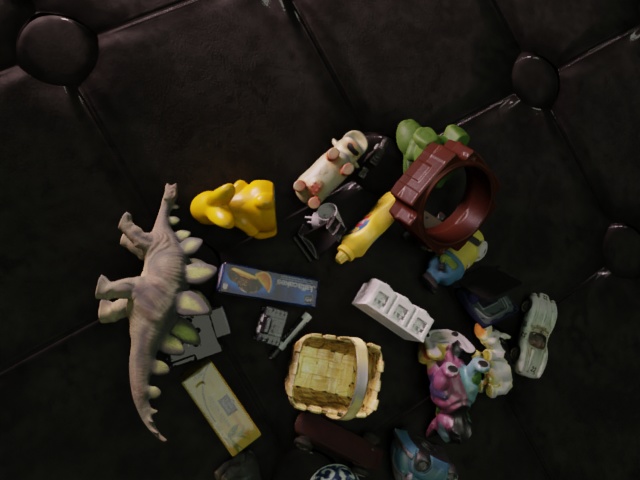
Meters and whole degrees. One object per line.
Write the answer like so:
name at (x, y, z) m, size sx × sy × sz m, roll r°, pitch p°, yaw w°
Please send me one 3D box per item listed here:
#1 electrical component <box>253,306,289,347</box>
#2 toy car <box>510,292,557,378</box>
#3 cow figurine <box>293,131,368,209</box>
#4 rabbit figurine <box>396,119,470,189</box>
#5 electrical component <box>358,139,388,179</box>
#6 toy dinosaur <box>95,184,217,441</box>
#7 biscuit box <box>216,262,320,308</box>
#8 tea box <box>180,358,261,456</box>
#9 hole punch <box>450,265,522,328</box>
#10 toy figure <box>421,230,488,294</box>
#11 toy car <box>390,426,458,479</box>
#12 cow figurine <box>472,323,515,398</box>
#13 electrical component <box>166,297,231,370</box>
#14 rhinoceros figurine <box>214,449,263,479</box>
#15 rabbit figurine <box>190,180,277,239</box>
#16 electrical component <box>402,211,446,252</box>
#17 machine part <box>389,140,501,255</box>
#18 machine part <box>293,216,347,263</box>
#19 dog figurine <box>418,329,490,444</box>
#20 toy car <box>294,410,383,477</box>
electrical component at (-0.095, 0.167, 1.055) m, size 0.048 × 0.119 × 0.075 m, roll 18°, pitch 76°, yaw -14°
toy car at (0.504, 0.222, 1.261) m, size 0.073 × 0.056 × 0.201 m, roll 21°, pitch 79°, yaw -14°
cow figurine at (0.028, -0.152, 1.139) m, size 0.085 × 0.127 × 0.195 m, roll 44°, pitch 88°, yaw -7°
rabbit figurine at (0.234, -0.200, 1.191) m, size 0.121 × 0.170 × 0.158 m, roll -18°, pitch 130°, yaw -16°
electrical component at (0.117, -0.177, 1.186) m, size 0.021 × 0.063 × 0.094 m, roll 34°, pitch 76°, yaw -10°
toy dinosaur at (-0.293, 0.105, 0.963) m, size 0.199 × 0.105 × 0.471 m, roll 9°, pitch 65°, yaw -7°
biscuit box at (-0.104, 0.093, 1.090) m, size 0.203 × 0.059 × 0.062 m, roll 12°, pitch 81°, yaw -15°
tea box at (-0.191, 0.312, 1.020) m, size 0.068 × 0.098 × 0.169 m, roll -36°, pitch 96°, yaw -16°
hole punch at (0.380, 0.126, 1.215) m, size 0.142 × 0.116 × 0.092 m, roll -22°, pitch 122°, yaw -18°
toy figure at (0.300, 0.040, 1.209) m, size 0.180 × 0.082 × 0.089 m, roll -37°, pitch 95°, yaw -15°
toy car at (0.204, 0.472, 1.127) m, size 0.161 × 0.109 × 0.103 m, roll 33°, pitch 98°, yaw -22°
cow figurine at (0.401, 0.264, 1.219) m, size 0.098 × 0.068 × 0.167 m, roll -2°, pitch 88°, yaw -23°
electrical component at (-0.244, 0.175, 1.041) m, size 0.134 × 0.058 × 0.114 m, roll -19°, pitch 91°, yaw -17°
rhinoceros figurine at (-0.128, 0.500, 1.035) m, size 0.112 × 0.073 × 0.190 m, roll -23°, pitch 89°, yaw -28°
rabbit figurine at (-0.172, -0.058, 1.055) m, size 0.173 × 0.162 × 0.121 m, roll 1°, pitch 96°, yaw 1°
electrical component at (0.242, -0.023, 1.220) m, size 0.078 × 0.045 × 0.102 m, roll 29°, pitch 71°, yaw 18°
machine part at (0.258, -0.084, 1.099) m, size 0.201 × 0.087 × 0.201 m, roll -50°, pitch 129°, yaw 3°
machine part at (-0.002, -0.003, 1.095) m, size 0.039 × 0.139 × 0.084 m, roll -28°, pitch 91°, yaw -41°
dog figurine at (0.273, 0.326, 1.162) m, size 0.108 × 0.192 × 0.219 m, roll -5°, pitch 119°, yaw -20°
toy car at (0.037, 0.411, 1.101) m, size 0.202 × 0.053 × 0.089 m, roll 30°, pitch 57°, yaw -13°
